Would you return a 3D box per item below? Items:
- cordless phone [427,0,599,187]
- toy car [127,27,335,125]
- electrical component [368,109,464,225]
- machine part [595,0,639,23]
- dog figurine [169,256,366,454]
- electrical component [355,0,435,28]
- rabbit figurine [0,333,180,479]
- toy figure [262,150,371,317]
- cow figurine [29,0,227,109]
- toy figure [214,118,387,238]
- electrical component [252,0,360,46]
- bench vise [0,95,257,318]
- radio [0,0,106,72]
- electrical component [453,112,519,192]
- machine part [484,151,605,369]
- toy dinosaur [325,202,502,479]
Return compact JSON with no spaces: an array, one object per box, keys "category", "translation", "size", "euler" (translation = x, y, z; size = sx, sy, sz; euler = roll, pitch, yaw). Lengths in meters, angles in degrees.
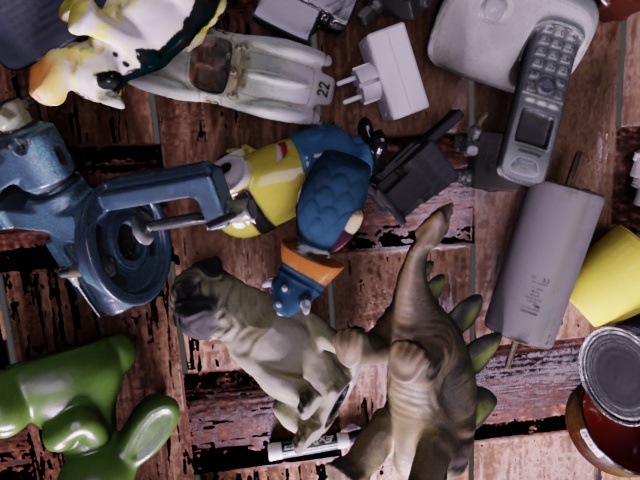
[{"category":"cordless phone","translation":[0.167,-0.149,0.505],"size":[0.147,0.089,0.184],"euler":[14,85,-9]},{"category":"toy car","translation":[-0.086,-0.159,0.504],"size":[0.202,0.056,0.073],"euler":[11,99,-3]},{"category":"electrical component","translation":[0.103,-0.074,0.541],"size":[0.119,0.075,0.047],"euler":[-41,104,-1]},{"category":"machine part","translation":[0.278,-0.330,0.505],"size":[0.201,0.087,0.201],"euler":[42,92,-12]},{"category":"dog figurine","translation":[-0.060,0.112,0.562],"size":[0.191,0.121,0.172],"euler":[27,138,22]},{"category":"electrical component","translation":[0.078,-0.231,0.508],"size":[0.094,0.063,0.021],"euler":[-45,139,-16]},{"category":"rabbit figurine","translation":[-0.225,0.188,0.533],"size":[0.159,0.121,0.170],"euler":[-14,88,-26]},{"category":"toy figure","translation":[-0.001,-0.001,0.476],"size":[0.058,0.064,0.154],"euler":[11,110,-29]},{"category":"cow figurine","translation":[-0.158,-0.165,0.440],"size":[0.167,0.068,0.098],"euler":[-45,138,13]},{"category":"toy figure","translation":[-0.024,-0.060,0.525],"size":[0.180,0.082,0.089],"euler":[-16,102,-6]},{"category":"electrical component","translation":[-0.011,-0.254,0.500],"size":[0.115,0.058,0.134],"euler":[22,97,-8]},{"category":"bench vise","translation":[-0.176,-0.033,0.477],"size":[0.241,0.129,0.223],"euler":[-7,111,18]},{"category":"radio","translation":[-0.202,-0.257,0.449],"size":[0.230,0.073,0.131],"euler":[-33,123,-1]},{"category":"electrical component","translation":[0.185,-0.088,0.561],"size":[0.102,0.045,0.078],"euler":[11,98,-9]},{"category":"machine part","translation":[0.236,0.024,0.572],"size":[0.079,0.079,0.243],"euler":[15,99,-9]},{"category":"toy dinosaur","translation":[0.106,0.179,0.530],"size":[0.198,0.105,0.470],"euler":[-25,125,-43]}]
